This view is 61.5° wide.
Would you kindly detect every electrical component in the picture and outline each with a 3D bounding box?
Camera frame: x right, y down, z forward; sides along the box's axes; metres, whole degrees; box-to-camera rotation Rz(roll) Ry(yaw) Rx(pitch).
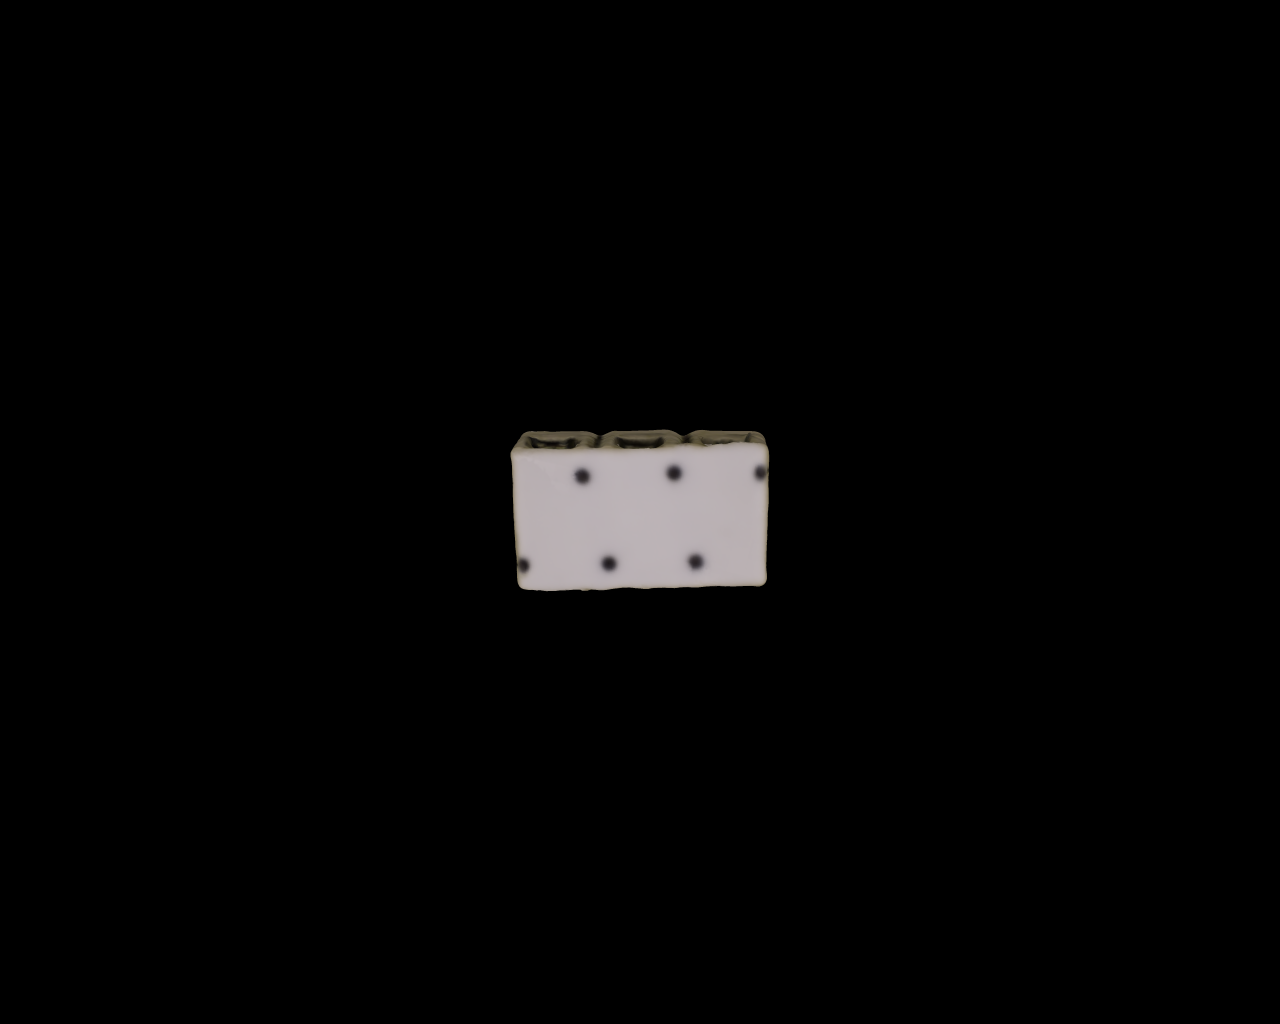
[{"bbox_3d":[0.001,-0.003,0.650,0.150,0.089,0.062,0,13,0],"label":"electrical component"}]
